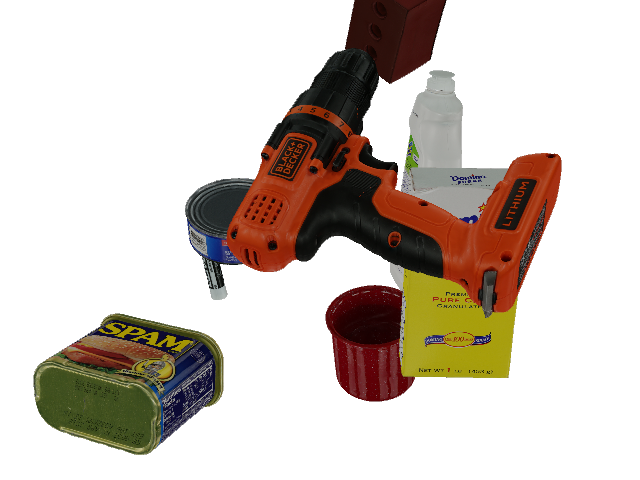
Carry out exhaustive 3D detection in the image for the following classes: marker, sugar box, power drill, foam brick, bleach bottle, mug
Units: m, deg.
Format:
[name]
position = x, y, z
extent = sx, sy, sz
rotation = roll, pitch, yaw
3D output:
[marker]
position = -0.126, 0.012, 1.204
extent = 0.020, 0.121, 0.020
rotation = -8, 29, 4
[sugar box]
position = 0.115, 0.029, 0.872
extent = 0.093, 0.176, 0.048
rotation = 0, 29, 0
[power drill]
position = 0.054, -0.040, 0.689
extent = 0.188, 0.184, 0.057
rotation = 16, -30, 19
[foam brick]
position = 0.059, -0.172, 0.828
extent = 0.053, 0.078, 0.051
rotation = 40, 57, 22
[bleach bottle]
position = 0.127, -0.065, 1.211
extent = 0.068, 0.251, 0.102
rotation = -2, 24, -13
[mug]
position = 0.063, 0.099, 1.062
extent = 0.117, 0.081, 0.093
rotation = -28, 42, -27

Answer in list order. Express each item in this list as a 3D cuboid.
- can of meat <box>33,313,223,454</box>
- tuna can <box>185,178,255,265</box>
[can of meat]
position = -0.130, 0.096, 0.723
extent = 0.102, 0.057, 0.083
rotation = 11, 21, 22
[tuna can]
position = -0.074, -0.017, 0.929
extent = 0.086, 0.034, 0.086
rotation = -1, 38, 0
